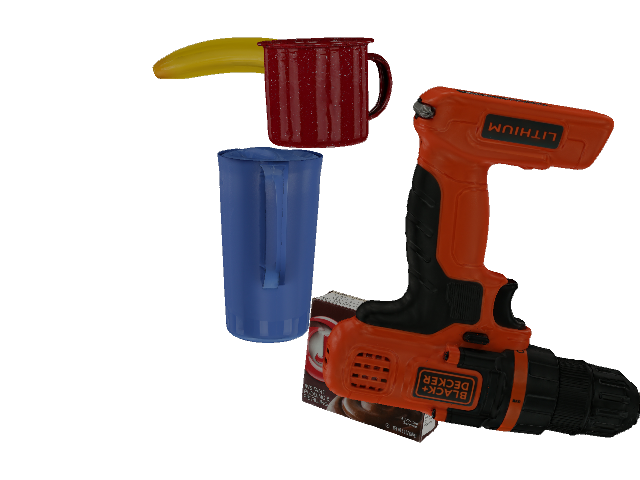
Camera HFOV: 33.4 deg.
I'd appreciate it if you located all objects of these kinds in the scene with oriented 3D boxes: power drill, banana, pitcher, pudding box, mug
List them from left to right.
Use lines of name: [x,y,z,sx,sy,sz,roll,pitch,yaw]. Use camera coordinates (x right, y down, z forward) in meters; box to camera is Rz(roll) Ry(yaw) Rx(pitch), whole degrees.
banana: [-0.076,-0.184,1.109,0.198,0.037,0.069,10,44,19]
pitcher: [-0.065,0.005,1.357,0.145,0.243,0.148,10,14,37]
mug: [0.007,-0.121,0.858,0.117,0.081,0.093,-10,15,-32]
pudding box: [0.043,0.097,0.846,0.114,0.090,0.039,14,19,27]
power drill: [0.105,0.016,0.595,0.184,0.188,0.057,10,10,-5]
